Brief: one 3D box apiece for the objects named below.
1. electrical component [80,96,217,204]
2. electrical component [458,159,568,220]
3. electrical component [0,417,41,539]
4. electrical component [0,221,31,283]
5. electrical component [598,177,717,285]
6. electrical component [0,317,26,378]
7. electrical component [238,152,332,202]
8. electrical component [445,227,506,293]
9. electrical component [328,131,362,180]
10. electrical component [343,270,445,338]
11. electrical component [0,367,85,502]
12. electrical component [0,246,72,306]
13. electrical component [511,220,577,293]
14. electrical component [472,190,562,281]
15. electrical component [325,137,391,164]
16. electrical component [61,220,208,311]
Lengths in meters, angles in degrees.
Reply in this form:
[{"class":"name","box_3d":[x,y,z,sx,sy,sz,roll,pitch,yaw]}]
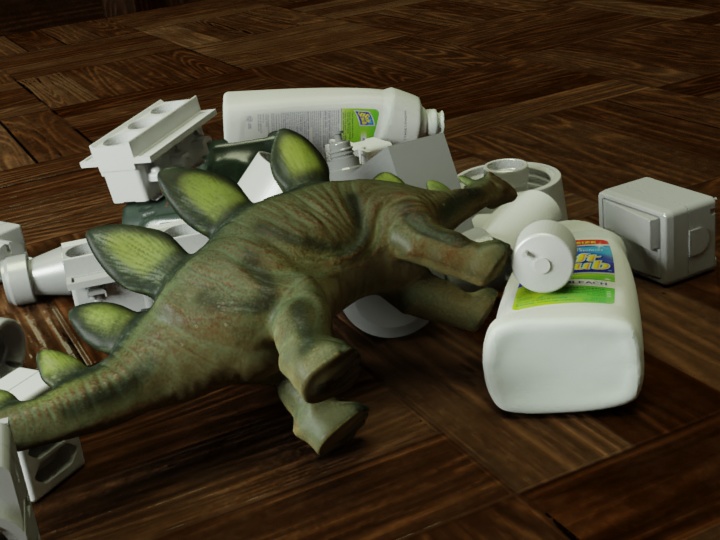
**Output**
[{"class":"electrical component","box_3d":[-0.195,-0.113,1.022,0.079,0.063,0.121,-2,27,26]},{"class":"electrical component","box_3d":[0.135,-0.068,0.985,0.108,0.060,0.108,-6,22,2]},{"class":"electrical component","box_3d":[-0.243,0.143,0.539,0.150,0.089,0.061,-13,22,-13]},{"class":"electrical component","box_3d":[-0.338,-0.010,1.006,0.077,0.047,0.066,9,27,35]},{"class":"electrical component","box_3d":[0.232,-0.033,0.870,0.061,0.061,0.096,-17,24,-24]},{"class":"electrical component","box_3d":[-0.285,0.060,0.809,0.047,0.055,0.055,3,24,15]},{"class":"electrical component","box_3d":[-0.051,-0.048,0.835,0.099,0.064,0.099,28,10,-5]},{"class":"electrical component","box_3d":[0.080,-0.001,0.847,0.047,0.055,0.055,-19,24,-18]},{"class":"electrical component","box_3d":[-0.016,-0.104,1.107,0.040,0.078,0.040,-11,8,2]},{"class":"electrical component","box_3d":[0.022,0.007,0.813,0.080,0.080,0.051,-8,17,-3]},{"class":"electrical component","box_3d":[-0.223,0.099,0.674,0.077,0.065,0.047,5,25,28]},{"class":"electrical component","box_3d":[-0.286,0.006,0.954,0.055,0.045,0.045,-12,22,-11]},{"class":"electrical component","box_3d":[0.123,-0.014,0.708,0.040,0.040,0.078,-1,18,15]},{"class":"electrical component","box_3d":[0.118,-0.029,0.908,0.079,0.043,0.077,1,33,42]},{"class":"electrical component","box_3d":[0.001,-0.119,1.180,0.064,0.042,0.081,-17,24,-27]},{"class":"electrical component","box_3d":[-0.184,0.001,0.909,0.121,0.063,0.078,-12,23,-12]}]
